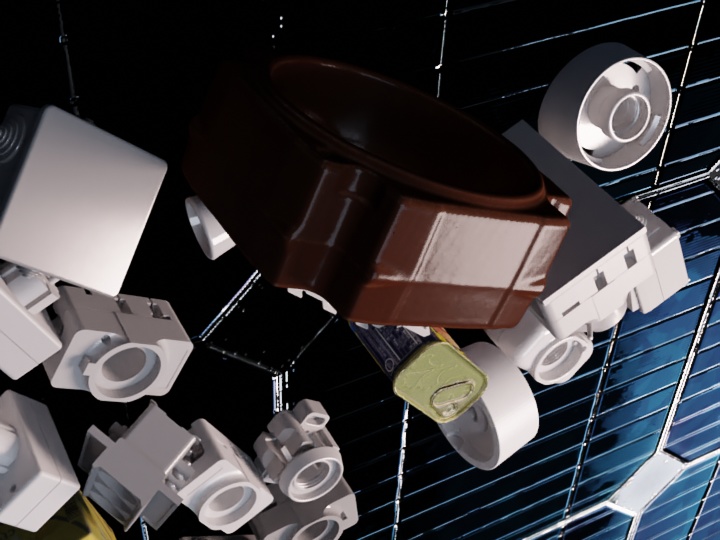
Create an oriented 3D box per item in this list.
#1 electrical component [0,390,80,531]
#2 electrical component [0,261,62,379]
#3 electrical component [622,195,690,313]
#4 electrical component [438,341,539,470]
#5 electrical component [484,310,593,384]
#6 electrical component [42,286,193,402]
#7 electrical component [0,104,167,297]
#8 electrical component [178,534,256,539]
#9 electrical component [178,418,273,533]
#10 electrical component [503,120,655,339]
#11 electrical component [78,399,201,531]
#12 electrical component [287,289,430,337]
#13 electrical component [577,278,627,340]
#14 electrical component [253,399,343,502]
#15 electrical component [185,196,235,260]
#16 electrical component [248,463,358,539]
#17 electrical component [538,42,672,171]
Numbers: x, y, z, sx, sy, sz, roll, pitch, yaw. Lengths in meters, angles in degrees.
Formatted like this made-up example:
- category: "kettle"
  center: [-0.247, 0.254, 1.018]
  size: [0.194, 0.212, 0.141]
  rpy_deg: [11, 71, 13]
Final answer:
- category: "electrical component"
  center: [-0.241, 0.122, 0.720]
  size: [0.047, 0.083, 0.076]
  rpy_deg: [-44, 139, 7]
- category: "electrical component"
  center: [-0.213, 0.013, 0.669]
  size: [0.076, 0.047, 0.083]
  rpy_deg: [-35, 139, -4]
- category: "electrical component"
  center: [0.247, -0.015, 0.964]
  size: [0.061, 0.061, 0.096]
  rpy_deg: [-36, 139, -3]
- category: "electrical component"
  center: [0.113, 0.115, 0.955]
  size: [0.060, 0.108, 0.108]
  rpy_deg: [-26, 138, -23]
- category: "electrical component"
  center: [0.166, 0.064, 0.979]
  size: [0.095, 0.059, 0.053]
  rpy_deg: [25, 110, -46]
- category: "electrical component"
  center: [-0.167, 0.052, 0.732]
  size: [0.089, 0.055, 0.050]
  rpy_deg: [11, 119, -41]
- category: "electrical component"
  center: [-0.173, -0.041, 0.626]
  size: [0.100, 0.048, 0.099]
  rpy_deg: [26, 83, -46]
- category: "electrical component"
  center: [-0.137, 0.284, 0.970]
  size: [0.100, 0.048, 0.099]
  rpy_deg: [10, 120, -41]
- category: "electrical component"
  center: [-0.116, 0.172, 0.877]
  size: [0.050, 0.055, 0.089]
  rpy_deg: [-38, 139, -1]
- category: "electrical component"
  center: [0.136, -0.030, 0.802]
  size: [0.089, 0.150, 0.061]
  rpy_deg: [-36, 138, -3]
- category: "electrical component"
  center: [-0.160, 0.142, 0.776]
  size: [0.063, 0.079, 0.121]
  rpy_deg: [-50, 180, -27]
- category: "electrical component"
  center: [0.000, 0.000, 0.793]
  size: [0.063, 0.078, 0.121]
  rpy_deg: [-24, 147, 30]
- category: "electrical component"
  center: [0.194, 0.027, 0.936]
  size: [0.043, 0.079, 0.077]
  rpy_deg: [-29, 121, 31]
- category: "electrical component"
  center: [-0.050, 0.158, 0.911]
  size: [0.058, 0.057, 0.078]
  rpy_deg: [20, 113, -45]
- category: "electrical component"
  center: [-0.083, -0.037, 0.719]
  size: [0.055, 0.045, 0.045]
  rpy_deg: [-24, 137, -17]
- category: "electrical component"
  center: [-0.051, 0.219, 0.967]
  size: [0.089, 0.055, 0.050]
  rpy_deg: [-23, 137, -17]
- category: "electrical component"
  center: [0.190, -0.127, 0.838]
  size: [0.099, 0.064, 0.099]
  rpy_deg: [-12, 119, -23]
